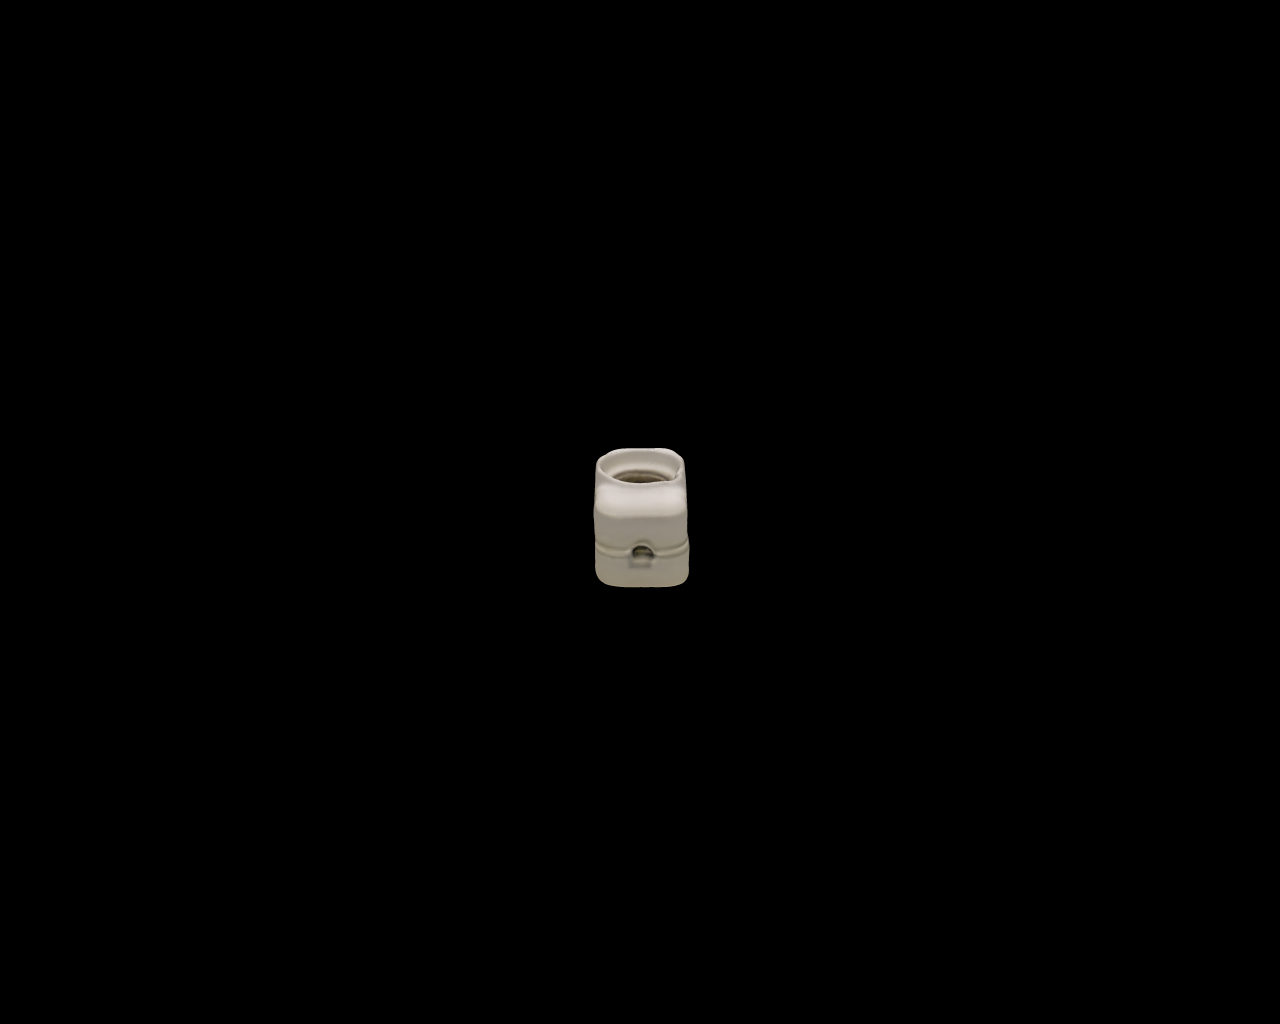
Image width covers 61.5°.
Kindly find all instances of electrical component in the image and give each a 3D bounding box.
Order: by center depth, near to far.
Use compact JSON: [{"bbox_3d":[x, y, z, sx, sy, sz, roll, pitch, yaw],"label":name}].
[{"bbox_3d":[0.001,-0.003,0.650,0.054,0.059,0.095,0,25,0],"label":"electrical component"}]
